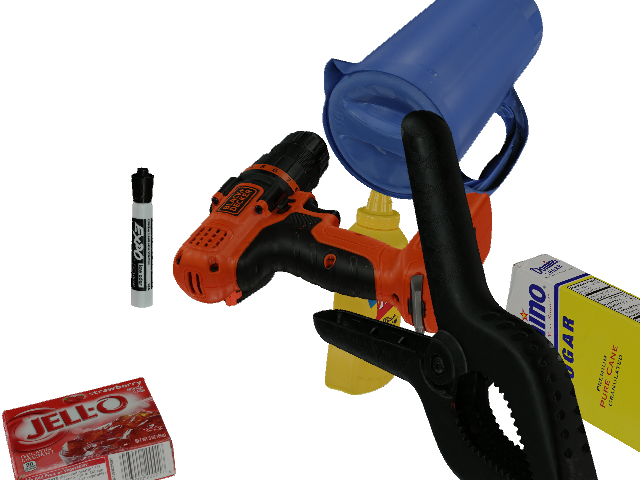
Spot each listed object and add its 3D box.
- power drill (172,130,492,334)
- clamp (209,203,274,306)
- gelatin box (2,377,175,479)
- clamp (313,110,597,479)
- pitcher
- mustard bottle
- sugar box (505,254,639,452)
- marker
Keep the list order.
[{"bbox_3d":[0.017,-0.010,0.729,0.188,0.057,0.184,10,41,25],"label":"power drill"},{"bbox_3d":[-0.074,0.008,1.226,0.120,0.039,0.171,-5,42,6],"label":"clamp"},{"bbox_3d":[-0.138,0.118,0.629,0.089,0.030,0.073,-11,26,-18],"label":"gelatin box"},{"bbox_3d":[0.071,0.048,0.528,0.036,0.165,0.210,-9,43,-32],"label":"clamp"},{"bbox_3d":[0.125,-0.149,1.009,0.145,0.149,0.242,9,40,34],"label":"pitcher"},{"bbox_3d":[0.048,0.045,1.022,0.058,0.192,0.096,14,18,30],"label":"mustard bottle"},{"bbox_3d":[0.205,0.085,0.746,0.048,0.093,0.176,-16,30,-39],"label":"sugar box"},{"bbox_3d":[-0.153,-0.002,0.913,0.020,0.121,0.020,3,16,-1],"label":"marker"}]
